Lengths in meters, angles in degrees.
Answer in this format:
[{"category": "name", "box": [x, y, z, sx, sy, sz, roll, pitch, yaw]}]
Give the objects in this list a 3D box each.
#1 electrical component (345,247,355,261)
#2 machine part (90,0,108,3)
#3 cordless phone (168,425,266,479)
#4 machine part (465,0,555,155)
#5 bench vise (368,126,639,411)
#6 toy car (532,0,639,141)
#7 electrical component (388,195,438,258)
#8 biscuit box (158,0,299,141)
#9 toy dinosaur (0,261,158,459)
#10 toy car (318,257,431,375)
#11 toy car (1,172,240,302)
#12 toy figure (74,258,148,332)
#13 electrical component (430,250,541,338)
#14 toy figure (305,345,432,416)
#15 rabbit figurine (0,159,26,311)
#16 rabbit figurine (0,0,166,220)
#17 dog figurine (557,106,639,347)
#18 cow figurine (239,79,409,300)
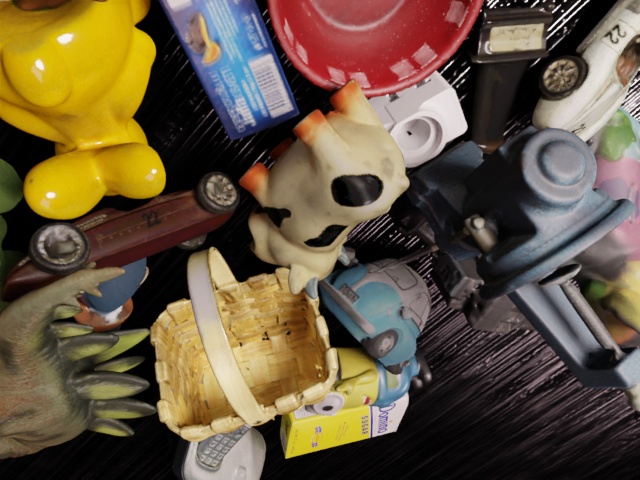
[{"category": "electrical component", "box": [-0.001, -0.002, 0.565, 0.094, 0.021, 0.063, 9, 126, -22]}, {"category": "machine part", "box": [-0.126, -0.215, 0.204, 0.201, 0.087, 0.201, 11, 126, -31]}, {"category": "cordless phone", "box": [-0.098, 0.256, 0.730, 0.184, 0.089, 0.146, -45, 129, -2]}, {"category": "machine part", "box": [0.163, -0.140, 0.485, 0.084, 0.039, 0.138, -15, 131, -15]}, {"category": "bench vise", "box": [0.165, 0.024, 0.420, 0.129, 0.240, 0.223, -31, 171, -23]}, {"category": "toy car", "box": [0.261, -0.169, 0.454, 0.073, 0.056, 0.201, 15, 119, -49]}, {"category": "electrical component", "box": [0.135, -0.043, 0.551, 0.074, 0.048, 0.119, 30, 116, -35]}, {"category": "biscuit box", "box": [-0.077, -0.169, 0.371, 0.059, 0.063, 0.202, -22, 133, 2]}, {"category": "toy dinosaur", "box": [-0.250, 0.126, 0.471, 0.198, 0.105, 0.471, -4, 157, -23]}, {"category": "toy car", "box": [0.076, 0.077, 0.604, 0.103, 0.109, 0.161, -44, 139, -1]}, {"category": "toy car", "box": [-0.155, -0.005, 0.439, 0.202, 0.053, 0.089, -25, 174, -40]}, {"category": "toy figure", "box": [-0.210, 0.056, 0.530, 0.064, 0.058, 0.154, 18, 128, -17]}, {"category": "electrical component", "box": [0.190, 0.046, 0.599, 0.134, 0.115, 0.058, 12, 123, -27]}, {"category": "toy figure", "box": [0.051, 0.174, 0.693, 0.180, 0.089, 0.082, -6, 127, -23]}, {"category": "rabbit figurine", "box": [-0.298, 0.031, 0.448, 0.159, 0.121, 0.170, -18, 147, 5]}, {"category": "rabbit figurine", "box": [-0.158, -0.090, 0.375, 0.122, 0.162, 0.173, -19, 151, -16]}, {"category": "dog figurine", "box": [0.283, -0.006, 0.514, 0.108, 0.219, 0.191, -2, 131, -20]}, {"category": "cow figurine", "box": [-0.001, -0.027, 0.453, 0.127, 0.085, 0.195, 50, 142, -5]}]
